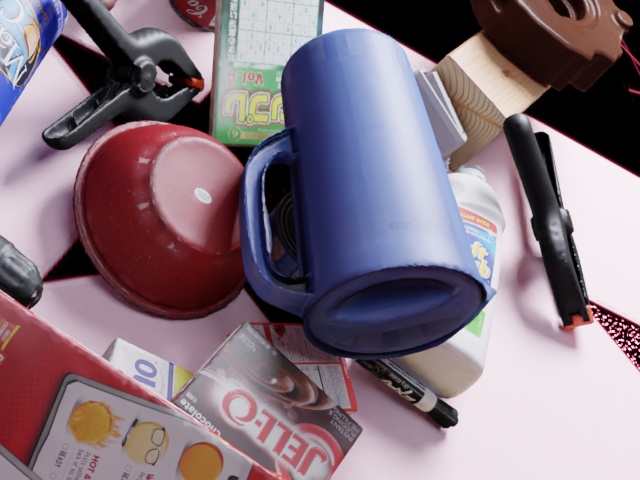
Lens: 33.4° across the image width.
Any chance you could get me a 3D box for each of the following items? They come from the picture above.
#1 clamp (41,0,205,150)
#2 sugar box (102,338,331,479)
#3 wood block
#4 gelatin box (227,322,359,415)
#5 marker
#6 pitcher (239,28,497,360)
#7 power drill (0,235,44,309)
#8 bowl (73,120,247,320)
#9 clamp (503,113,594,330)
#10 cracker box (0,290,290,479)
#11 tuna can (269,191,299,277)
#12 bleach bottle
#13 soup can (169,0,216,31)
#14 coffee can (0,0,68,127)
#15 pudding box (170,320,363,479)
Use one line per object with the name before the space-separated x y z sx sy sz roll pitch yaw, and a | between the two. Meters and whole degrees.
clamp | -0.150 -0.139 0.831 0.039 0.120 0.171 19 21 24
sugar box | -0.078 0.145 0.717 0.176 0.048 0.093 29 46 -17
wood block | 0.182 -0.167 1.104 0.091 0.090 0.205 48 44 2
gelatin box | -0.021 0.101 0.803 0.089 0.030 0.073 4 59 -35
marker | 0.065 0.114 0.853 0.121 0.020 0.020 38 44 -18
pitcher | 0.027 -0.042 0.809 0.149 0.145 0.243 42 31 -51
power drill | -0.285 0.024 0.649 0.184 0.057 0.187 37 42 -3
bowl | -0.100 -0.025 0.797 0.161 0.055 0.162 17 61 -34
clamp | 0.218 -0.021 1.016 0.164 0.036 0.210 18 58 -67
cracker box | -0.144 0.149 0.598 0.213 0.072 0.164 36 81 -10
tuna can | -0.006 0.001 0.883 0.086 0.034 0.086 19 50 -24
bleach bottle | 0.110 0.016 0.939 0.102 0.068 0.250 31 43 -11
soup can | -0.085 -0.246 0.957 0.068 0.102 0.068 19 50 -25
coffee can | -0.252 -0.137 0.756 0.102 0.103 0.140 30 46 -15
pudding box | -0.039 0.123 0.700 0.113 0.039 0.089 41 45 1
